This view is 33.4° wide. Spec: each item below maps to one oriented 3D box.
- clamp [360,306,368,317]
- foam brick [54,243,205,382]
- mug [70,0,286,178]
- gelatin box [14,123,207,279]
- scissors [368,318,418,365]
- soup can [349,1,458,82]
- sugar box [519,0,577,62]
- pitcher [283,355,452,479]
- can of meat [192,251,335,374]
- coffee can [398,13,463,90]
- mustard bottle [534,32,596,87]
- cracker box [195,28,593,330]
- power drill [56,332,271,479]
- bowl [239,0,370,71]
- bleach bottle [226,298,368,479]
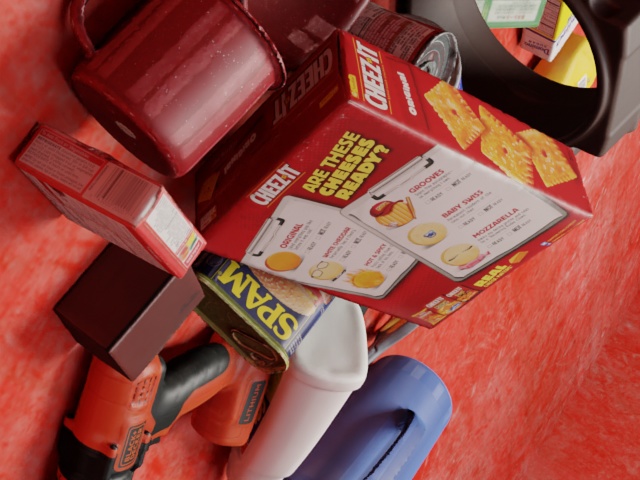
[{"bbox_3d":[0.020,0.082,1.033,0.171,0.039,0.120,-64,159,7],"label":"clamp"},{"bbox_3d":[-0.121,0.041,0.685,0.078,0.051,0.053,-51,156,-20],"label":"foam brick"},{"bbox_3d":[-0.085,-0.096,0.571,0.081,0.093,0.117,-49,124,-14],"label":"mug"},{"bbox_3d":[-0.113,-0.021,0.582,0.030,0.089,0.073,-57,157,-14],"label":"gelatin box"},{"bbox_3d":[0.050,0.125,1.163,0.201,0.016,0.096,-38,-178,-5],"label":"scissors"},{"bbox_3d":[0.034,-0.130,0.737,0.068,0.102,0.068,-45,153,-32],"label":"soup can"},{"bbox_3d":[0.247,-0.263,1.065,0.093,0.048,0.176,-55,162,-14],"label":"sugar box"},{"bbox_3d":[0.049,0.228,1.140,0.242,0.149,0.145,-43,138,-42],"label":"pitcher"},{"bbox_3d":[-0.042,0.032,0.776,0.083,0.102,0.058,-51,-167,-27],"label":"can of meat"},{"bbox_3d":[0.064,-0.095,0.840,0.102,0.103,0.140,-54,156,-15],"label":"coffee can"},{"bbox_3d":[0.242,-0.141,1.204,0.191,0.058,0.096,-52,156,-20],"label":"mustard bottle"},{"bbox_3d":[0.047,-0.031,0.716,0.213,0.072,0.164,21,135,-32],"label":"cracker box"},{"bbox_3d":[-0.118,0.143,0.800,0.187,0.057,0.184,-17,132,-58],"label":"power drill"},{"bbox_3d":[-0.015,-0.185,0.636,0.161,0.055,0.162,-45,152,-32],"label":"bowl"},{"bbox_3d":[-0.033,0.158,0.925,0.102,0.068,0.251,-90,-161,-48],"label":"bleach bottle"}]
